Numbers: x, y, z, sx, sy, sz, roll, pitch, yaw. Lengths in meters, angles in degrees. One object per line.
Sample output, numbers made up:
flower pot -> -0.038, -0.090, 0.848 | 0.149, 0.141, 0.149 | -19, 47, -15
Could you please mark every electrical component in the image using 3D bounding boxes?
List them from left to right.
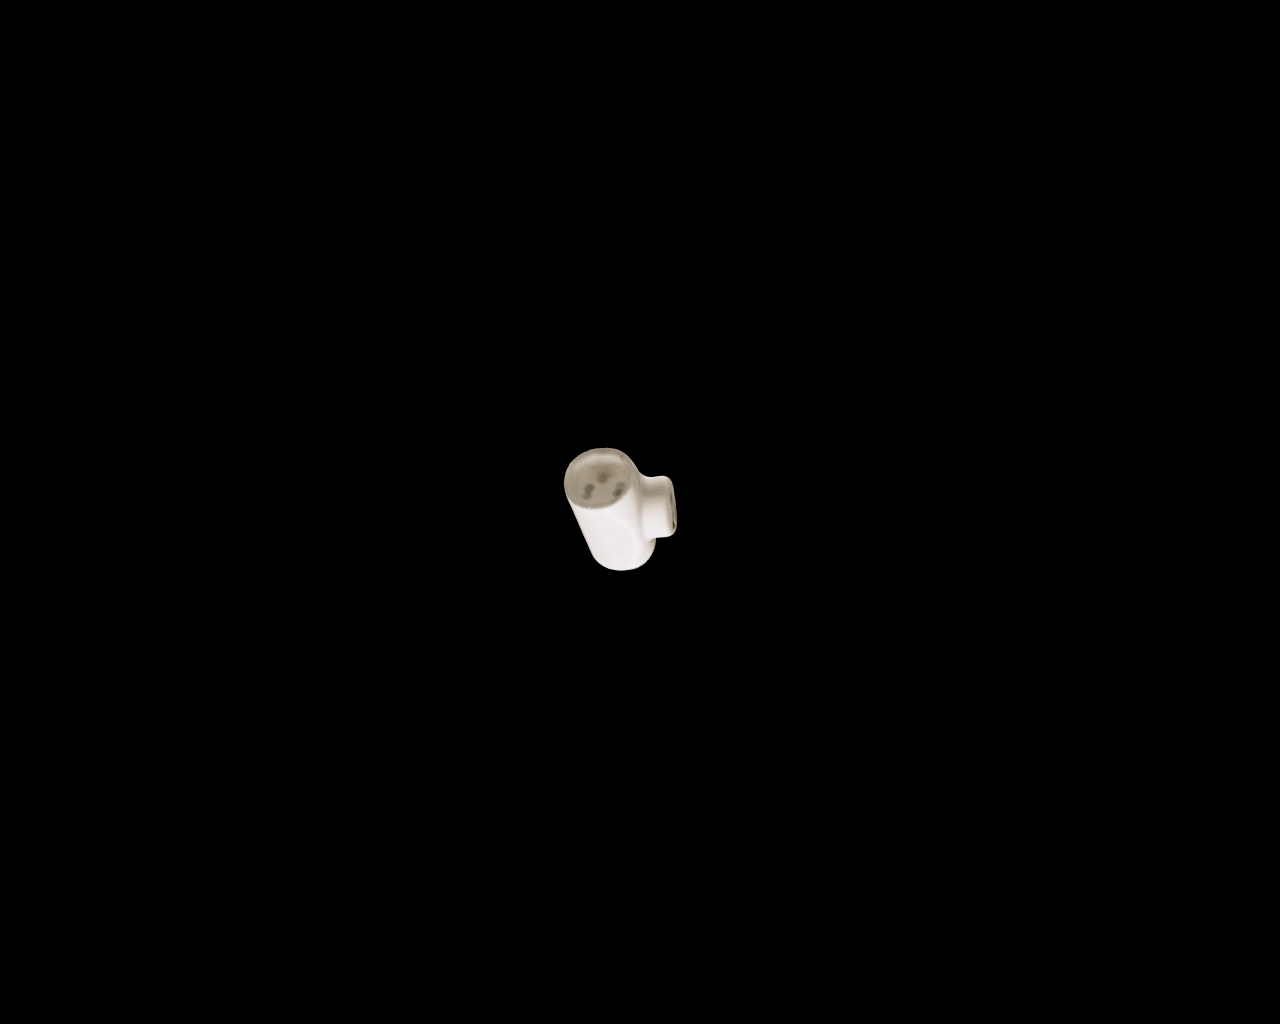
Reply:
electrical component -> 0.001, -0.003, 0.650 | 0.079, 0.044, 0.077 | -6, -32, 9
